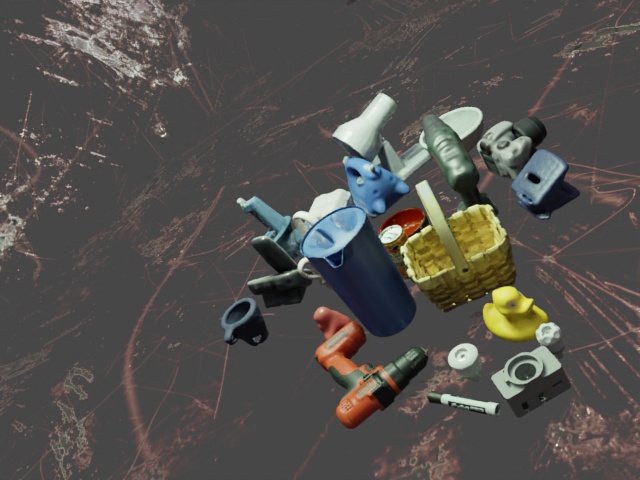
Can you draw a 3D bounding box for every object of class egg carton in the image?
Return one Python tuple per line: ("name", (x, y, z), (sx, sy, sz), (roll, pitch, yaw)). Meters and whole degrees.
("egg carton", (0.025, -0.068, 1.493), (0.107, 0.069, 0.150), (-16, 34, 31))

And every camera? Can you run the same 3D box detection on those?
("camera", (0.430, -0.213, 1.248), (0.137, 0.101, 0.142), (-37, 29, -3))

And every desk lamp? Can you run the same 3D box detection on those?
("desk lamp", (0.161, -0.253, 1.476), (0.203, 0.214, 0.117), (-40, 29, -8))

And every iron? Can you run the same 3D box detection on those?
("iron", (0.114, -0.157, 1.458), (0.119, 0.142, 0.257), (-39, 29, -7))

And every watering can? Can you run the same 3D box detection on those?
("watering can", (0.010, 0.004, 1.270), (0.100, 0.194, 0.173), (-9, 38, 39))

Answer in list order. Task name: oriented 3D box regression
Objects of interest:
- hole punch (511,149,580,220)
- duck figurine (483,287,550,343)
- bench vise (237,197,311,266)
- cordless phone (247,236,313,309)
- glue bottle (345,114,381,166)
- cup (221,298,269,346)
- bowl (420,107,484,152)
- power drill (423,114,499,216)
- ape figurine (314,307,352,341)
("hole punch", (0.426, -0.108, 1.104), (0.101, 0.091, 0.108), (-33, 29, 4))
("duck figurine", (0.303, 0.110, 0.914), (0.104, 0.086, 0.078), (4, 47, 49))
("bench vise", (-0.092, -0.039, 1.417), (0.207, 0.220, 0.121), (-24, 31, 21))
("cordless phone", (-0.118, 0.063, 1.328), (0.147, 0.185, 0.094), (-17, 34, 30))
("glue bottle", (0.117, -0.279, 1.603), (0.078, 0.173, 0.037), (-31, 29, 9))
("cup", (-0.161, 0.200, 1.264), (0.091, 0.095, 0.118), (-15, 35, 33))
("bowl", (0.339, -0.256, 1.436), (0.167, 0.075, 0.167), (-26, 30, 17))
("power drill", (0.284, -0.136, 1.175), (0.075, 0.209, 0.229), (-29, 29, 12))
("ape figurine", (0.021, 0.166, 1.124), (0.076, 0.092, 0.078), (-19, 33, 27))
